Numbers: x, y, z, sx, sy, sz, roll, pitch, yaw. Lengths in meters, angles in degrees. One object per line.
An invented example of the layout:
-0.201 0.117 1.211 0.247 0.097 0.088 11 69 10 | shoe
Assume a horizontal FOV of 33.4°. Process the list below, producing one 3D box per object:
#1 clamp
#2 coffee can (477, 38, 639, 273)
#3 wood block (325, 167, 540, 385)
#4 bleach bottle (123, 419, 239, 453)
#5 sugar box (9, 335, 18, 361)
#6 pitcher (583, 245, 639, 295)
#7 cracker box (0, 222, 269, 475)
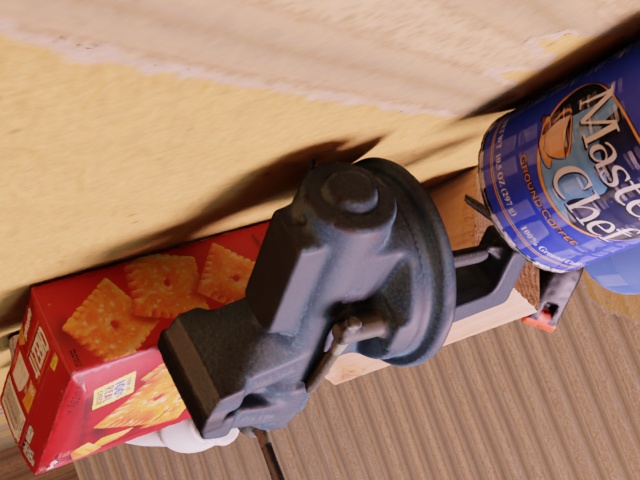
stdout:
0.202 -0.013 0.866 0.039 0.171 0.120 15 157 -3 | clamp
0.169 -0.050 0.575 0.102 0.103 0.141 -16 172 -37 | coffee can
0.068 0.034 0.878 0.206 0.090 0.090 -25 129 35 | wood block
-0.154 0.135 0.895 0.102 0.068 0.251 -21 -164 -34 | bleach bottle
-0.156 0.075 0.851 0.176 0.048 0.093 -16 169 -19 | sugar box
0.268 -0.043 0.631 0.243 0.145 0.149 -13 -149 54 | pitcher
-0.095 0.070 0.724 0.213 0.072 0.164 -16 155 -32 | cracker box
